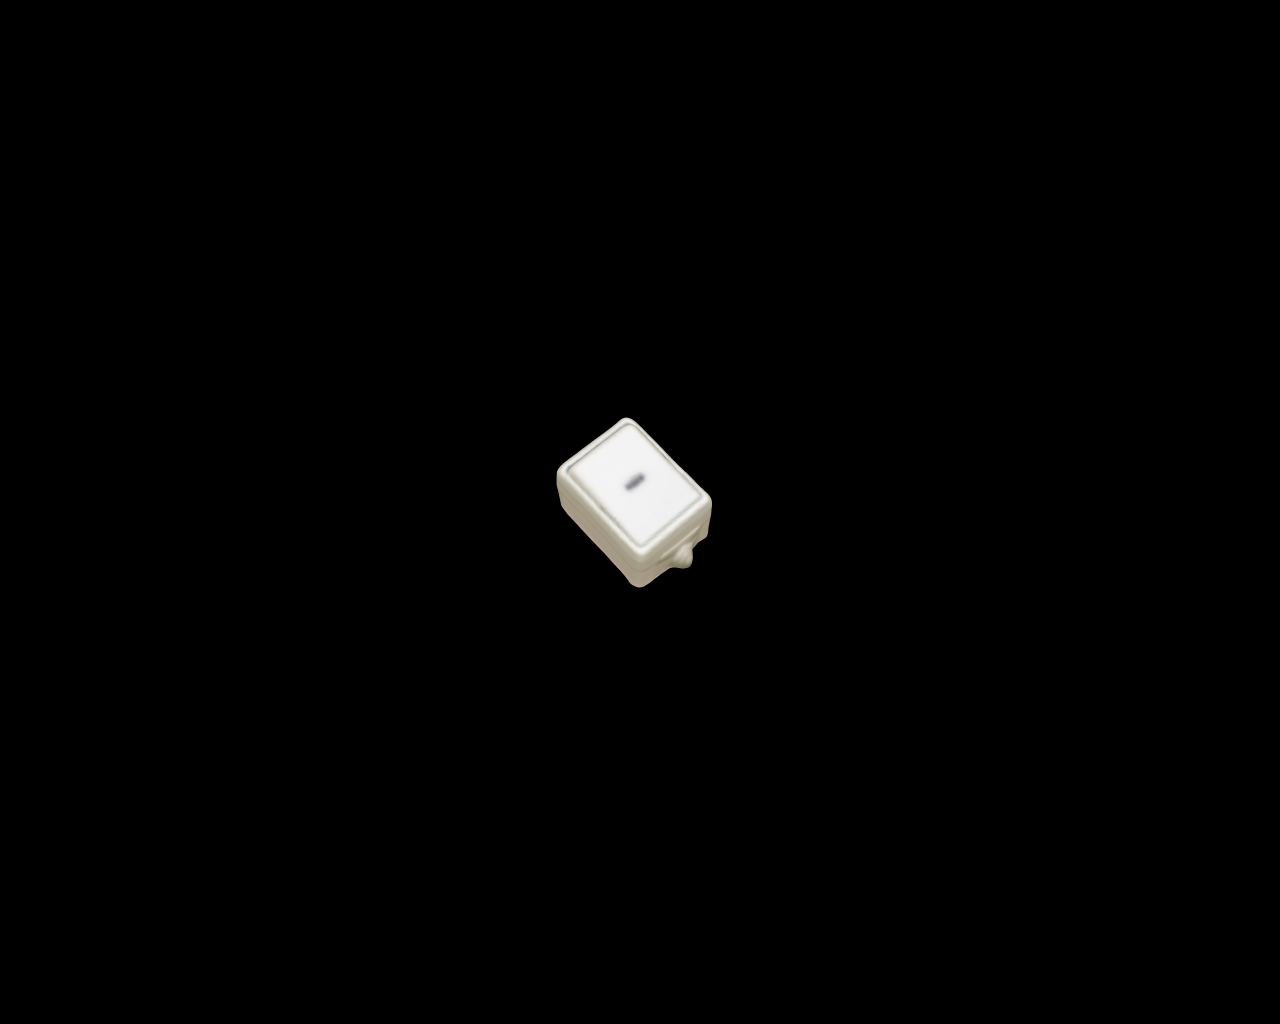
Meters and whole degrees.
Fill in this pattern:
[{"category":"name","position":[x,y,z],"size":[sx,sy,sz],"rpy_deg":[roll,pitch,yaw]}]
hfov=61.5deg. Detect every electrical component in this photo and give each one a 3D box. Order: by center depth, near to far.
[{"category":"electrical component","position":[0.001,-0.003,0.650],"size":[0.062,0.096,0.061],"rpy_deg":[-38,-19,-16]}]
